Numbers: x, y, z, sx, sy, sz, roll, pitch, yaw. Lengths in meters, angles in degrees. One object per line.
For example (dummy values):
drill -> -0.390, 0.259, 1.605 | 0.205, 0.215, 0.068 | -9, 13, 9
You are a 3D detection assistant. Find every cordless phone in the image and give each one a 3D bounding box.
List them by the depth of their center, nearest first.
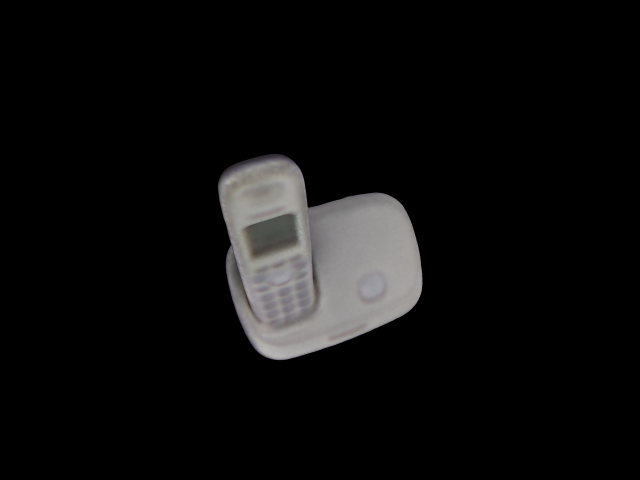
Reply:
cordless phone -> 0.004, 0.001, 0.400 | 0.148, 0.185, 0.094 | -21, 62, -11
